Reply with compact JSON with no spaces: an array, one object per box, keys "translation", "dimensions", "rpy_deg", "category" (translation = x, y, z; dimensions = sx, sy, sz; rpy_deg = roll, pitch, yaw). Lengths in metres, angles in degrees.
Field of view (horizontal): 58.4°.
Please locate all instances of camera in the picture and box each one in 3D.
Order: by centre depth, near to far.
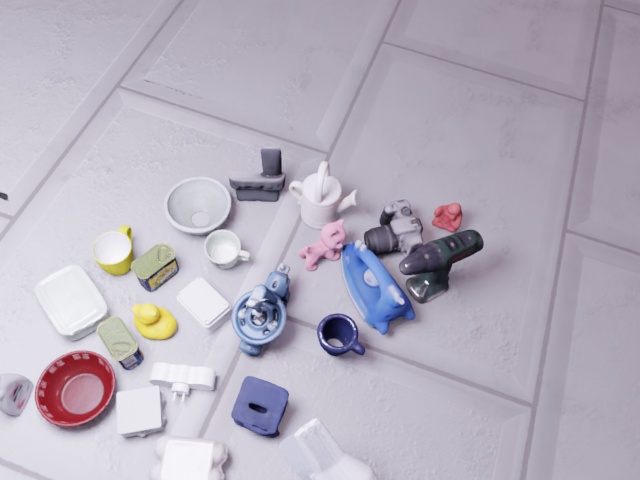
[{"translation":[0.178,-0.025,1.435],"dimensions":[0.137,0.101,0.143],"rpy_deg":[-12,62,-11],"category":"camera"}]

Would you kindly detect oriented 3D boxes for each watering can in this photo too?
[{"translation":[0.012,-0.119,1.423],"dimensions":[0.173,0.194,0.101],"rpy_deg":[-4,60,-6],"category":"watering can"}]

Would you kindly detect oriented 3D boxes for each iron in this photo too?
[{"translation":[0.123,0.083,1.345],"dimensions":[0.119,0.141,0.258],"rpy_deg":[-25,65,-17],"category":"iron"}]

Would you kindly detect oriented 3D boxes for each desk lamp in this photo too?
[{"translation":[0.011,0.433,1.093],"dimensions":[0.118,0.213,0.203],"rpy_deg":[-32,67,-20],"category":"desk lamp"}]

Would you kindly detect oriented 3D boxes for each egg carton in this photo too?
[{"translation":[-0.262,0.451,1.146],"dimensions":[0.150,0.069,0.107],"rpy_deg":[5,60,-1],"category":"egg carton"}]

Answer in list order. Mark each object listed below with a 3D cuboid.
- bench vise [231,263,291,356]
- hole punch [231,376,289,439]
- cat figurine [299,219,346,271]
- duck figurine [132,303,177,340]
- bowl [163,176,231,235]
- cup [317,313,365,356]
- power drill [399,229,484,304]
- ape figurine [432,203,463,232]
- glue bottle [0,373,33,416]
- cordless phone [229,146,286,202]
[{"translation":[-0.130,0.128,1.255],"dimensions":[0.121,0.220,0.207],"rpy_deg":[5,60,-1],"category":"bench vise"},{"translation":[-0.123,0.351,1.201],"dimensions":[0.108,0.091,0.101],"rpy_deg":[19,60,7],"category":"hole punch"},{"translation":[0.013,0.005,1.396],"dimensions":[0.128,0.118,0.067],"rpy_deg":[-26,65,-17],"category":"cat figurine"},{"translation":[-0.375,0.176,1.288],"dimensions":[0.104,0.086,0.077],"rpy_deg":[22,61,9],"category":"duck figurine"},{"translation":[-0.304,-0.074,1.444],"dimensions":[0.167,0.075,0.167],"rpy_deg":[2,60,-3],"category":"bowl"},{"translation":[0.048,0.229,1.282],"dimensions":[0.117,0.095,0.092],"rpy_deg":[33,63,14],"category":"cup"},{"translation":[0.266,0.063,1.327],"dimensions":[0.230,0.208,0.075],"rpy_deg":[-26,65,-18],"category":"power drill"},{"translation":[0.337,-0.065,1.474],"dimensions":[0.076,0.092,0.077],"rpy_deg":[-18,63,-14],"category":"ape figurine"},{"translation":[-0.634,0.296,1.149],"dimensions":[0.037,0.173,0.078],"rpy_deg":[8,60,1],"category":"glue bottle"},{"translation":[-0.160,-0.183,1.453],"dimensions":[0.147,0.185,0.094],"rpy_deg":[-3,60,-5],"category":"cordless phone"}]
